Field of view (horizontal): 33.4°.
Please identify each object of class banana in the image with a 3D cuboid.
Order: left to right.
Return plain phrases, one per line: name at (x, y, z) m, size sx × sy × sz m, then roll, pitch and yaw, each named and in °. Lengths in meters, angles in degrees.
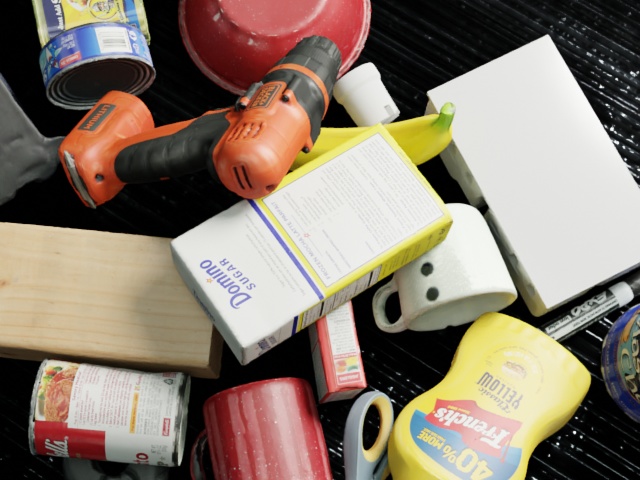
banana at (0.022, -0.077, 0.821) m, size 0.198 × 0.069 × 0.037 m, roll -4°, pitch 50°, yaw 27°

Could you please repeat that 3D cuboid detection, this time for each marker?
marker at (0.210, 0.054, 0.822) m, size 0.121 × 0.020 × 0.020 m, roll -29°, pitch 78°, yaw -6°

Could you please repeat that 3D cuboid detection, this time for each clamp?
clamp at (-0.151, 0.192, 0.780) m, size 0.120 × 0.039 × 0.171 m, roll -24°, pitch 72°, yaw -10°

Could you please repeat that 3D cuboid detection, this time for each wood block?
wood block at (-0.175, 0.045, 0.787) m, size 0.206 × 0.091 × 0.090 m, roll 5°, pitch 77°, yaw 1°

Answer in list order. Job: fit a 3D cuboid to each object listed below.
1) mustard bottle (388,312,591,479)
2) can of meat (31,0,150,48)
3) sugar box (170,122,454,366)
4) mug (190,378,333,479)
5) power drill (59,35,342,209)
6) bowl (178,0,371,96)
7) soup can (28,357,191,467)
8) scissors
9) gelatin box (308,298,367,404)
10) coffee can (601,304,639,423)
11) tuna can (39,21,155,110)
mustard bottle at (0.104, 0.140, 0.749) m, size 0.096 × 0.058 × 0.191 m, roll 34°, pitch 58°, yaw 18°
can of meat at (-0.188, -0.197, 0.863) m, size 0.084 × 0.057 × 0.102 m, roll -13°, pitch 77°, yaw -5°
sugar box at (-0.005, 0.001, 0.736) m, size 0.176 × 0.048 × 0.093 m, roll -31°, pitch 70°, yaw -14°
mug at (-0.047, 0.152, 0.771) m, size 0.117 × 0.093 × 0.081 m, roll -25°, pitch 69°, yaw 32°
power drill at (-0.085, -0.089, 0.789) m, size 0.188 × 0.057 × 0.184 m, roll -7°, pitch 32°, yaw 26°
bowl at (-0.038, -0.196, 0.863) m, size 0.162 × 0.055 × 0.162 m, roll 0°, pitch 77°, yaw 0°
soup can at (-0.145, 0.121, 0.748) m, size 0.102 × 0.068 × 0.068 m, roll 6°, pitch 77°, yaw -2°
scissors at (0.015, 0.177, 0.724) m, size 0.016 × 0.201 × 0.096 m, roll -9°, pitch 106°, yaw 38°
gelatin box at (0.011, 0.078, 0.780) m, size 0.030 × 0.089 × 0.073 m, roll -8°, pitch 77°, yaw -6°
coffee can at (0.267, 0.080, 0.753) m, size 0.103 × 0.140 × 0.103 m, roll 0°, pitch 77°, yaw 0°
tuna can at (-0.174, -0.135, 0.833) m, size 0.086 × 0.086 × 0.034 m, roll -16°, pitch 76°, yaw -4°
